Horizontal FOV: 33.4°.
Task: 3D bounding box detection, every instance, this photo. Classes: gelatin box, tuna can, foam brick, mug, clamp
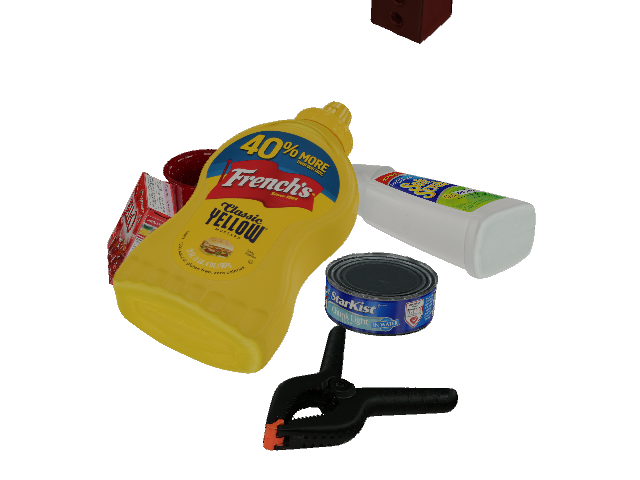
[{"bbox_3d":[-0.150,-0.008,0.887,0.030,0.073,0.089,23,17,-20],"label":"gelatin box"},{"bbox_3d":[0.046,0.040,0.816,0.086,0.034,0.086,2,22,-1],"label":"tuna can"},{"bbox_3d":[0.077,-0.213,0.881,0.053,0.078,0.051,29,57,23],"label":"foam brick"},{"bbox_3d":[-0.131,-0.039,1.137,0.117,0.081,0.093,-11,33,-20],"label":"mug"},{"bbox_3d":[0.028,0.159,1.059,0.165,0.036,0.209,23,31,27],"label":"clamp"}]

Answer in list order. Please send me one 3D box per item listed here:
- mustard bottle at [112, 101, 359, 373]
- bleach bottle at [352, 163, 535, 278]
[{"bbox_3d":[-0.031,-0.016,0.630,0.096,0.191,0.058,21,-37,19],"label":"mustard bottle"},{"bbox_3d":[0.094,-0.033,1.112,0.102,0.068,0.251,-18,28,-41],"label":"bleach bottle"}]
